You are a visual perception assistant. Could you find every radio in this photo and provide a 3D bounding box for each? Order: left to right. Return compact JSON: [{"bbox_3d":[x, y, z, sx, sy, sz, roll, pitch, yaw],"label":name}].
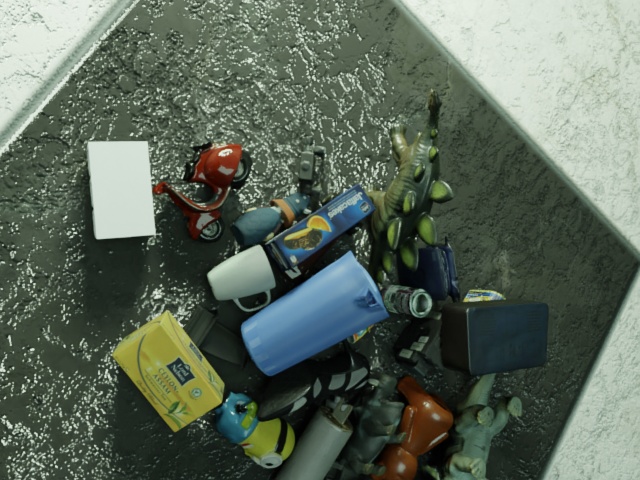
[{"bbox_3d":[0.345,0.186,1.048,0.229,0.073,0.131,1,89,-29],"label":"radio"}]

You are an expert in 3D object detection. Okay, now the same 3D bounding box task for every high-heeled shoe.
[{"bbox_3d":[-0.005,0.281,0.992,0.249,0.086,0.145,-34,127,-27],"label":"high-heeled shoe"}]

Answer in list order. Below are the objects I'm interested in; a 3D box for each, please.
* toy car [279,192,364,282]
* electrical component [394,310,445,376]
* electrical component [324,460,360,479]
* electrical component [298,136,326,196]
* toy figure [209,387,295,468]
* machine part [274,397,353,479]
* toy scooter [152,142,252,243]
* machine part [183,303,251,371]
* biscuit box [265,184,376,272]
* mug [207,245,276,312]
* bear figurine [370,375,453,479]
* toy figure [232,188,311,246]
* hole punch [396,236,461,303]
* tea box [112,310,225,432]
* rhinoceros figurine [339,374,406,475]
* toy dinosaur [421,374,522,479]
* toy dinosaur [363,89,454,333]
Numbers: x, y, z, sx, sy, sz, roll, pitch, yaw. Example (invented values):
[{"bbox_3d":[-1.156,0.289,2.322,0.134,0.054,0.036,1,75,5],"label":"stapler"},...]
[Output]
[{"bbox_3d":[-0.002,-0.003,1.018,0.089,0.053,0.202,47,69,-11],"label":"toy car"},{"bbox_3d":[0.215,0.205,1.082,0.058,0.115,0.134,41,74,-16],"label":"electrical component"},{"bbox_3d":[0.053,0.468,1.058,0.094,0.021,0.063,26,79,-22],"label":"electrical component"},{"bbox_3d":[-0.014,-0.135,1.008,0.045,0.078,0.102,6,81,0],"label":"electrical component"},{"bbox_3d":[-0.120,0.327,0.950,0.180,0.082,0.089,47,71,-14],"label":"toy figure"},{"bbox_3d":[-0.014,0.393,0.978,0.079,0.079,0.243,29,94,-22],"label":"machine part"},{"bbox_3d":[-0.204,-0.095,0.917,0.135,0.075,0.184,25,84,-22],"label":"toy scooter"},{"bbox_3d":[-0.177,0.175,0.947,0.139,0.039,0.084,38,70,-18],"label":"machine part"},{"bbox_3d":[0.004,-0.023,0.964,0.203,0.059,0.062,-35,93,-24],"label":"biscuit box"},{"bbox_3d":[-0.139,0.075,0.947,0.107,0.081,0.109,-19,104,-13],"label":"mug"},{"bbox_3d":[0.177,0.397,1.081,0.120,0.132,0.196,34,95,-19],"label":"bear figurine"},{"bbox_3d":[-0.086,-0.043,0.979,0.154,0.058,0.064,-29,108,-27],"label":"toy figure"},{"bbox_3d":[0.218,0.066,1.089,0.092,0.116,0.142,-8,93,-16],"label":"hole punch"},{"bbox_3d":[-0.245,0.215,0.884,0.098,0.068,0.169,-34,103,3],"label":"tea box"},{"bbox_3d":[0.102,0.351,1.022,0.073,0.112,0.190,34,79,-47],"label":"rhinoceros figurine"},{"bbox_3d":[0.304,0.418,1.111,0.131,0.192,0.405,37,59,-14],"label":"toy dinosaur"},{"bbox_3d":[0.148,-0.047,1.009,0.105,0.199,0.470,7,120,-14],"label":"toy dinosaur"}]
